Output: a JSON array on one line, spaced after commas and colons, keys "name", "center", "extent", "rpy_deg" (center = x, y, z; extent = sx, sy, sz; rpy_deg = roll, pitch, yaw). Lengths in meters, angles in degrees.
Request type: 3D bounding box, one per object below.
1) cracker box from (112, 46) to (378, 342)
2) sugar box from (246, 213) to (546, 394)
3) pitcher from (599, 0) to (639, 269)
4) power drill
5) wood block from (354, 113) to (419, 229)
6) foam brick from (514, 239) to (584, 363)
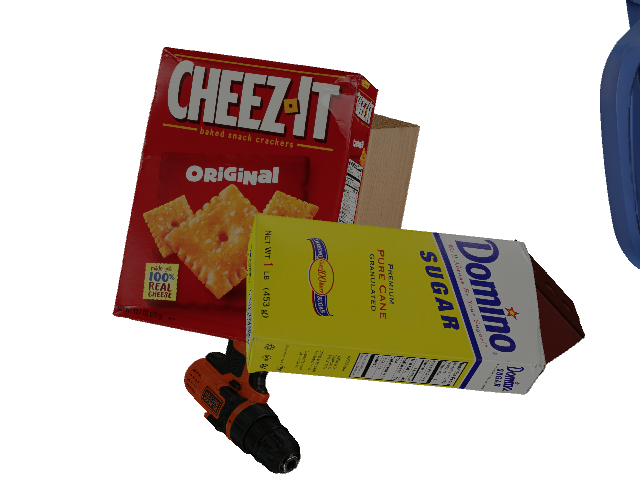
[{"name": "cracker box", "center": [-0.057, -0.031, 0.825], "extent": [0.164, 0.214, 0.072], "rpy_deg": [10, -1, 14]}, {"name": "sugar box", "center": [0.043, 0.038, 0.650], "extent": [0.176, 0.093, 0.048], "rpy_deg": [4, -35, -7]}, {"name": "pitcher", "center": [0.239, -0.030, 0.611], "extent": [0.149, 0.243, 0.145], "rpy_deg": [-2, 22, 15]}, {"name": "power drill", "center": [-0.056, 0.120, 1.089], "extent": [0.057, 0.188, 0.185], "rpy_deg": [14, 15, -45]}, {"name": "wood block", "center": [0.021, -0.021, 1.049], "extent": [0.090, 0.206, 0.090], "rpy_deg": [19, 18, 32]}, {"name": "foam brick", "center": [0.157, 0.051, 0.819], "extent": [0.051, 0.078, 0.053], "rpy_deg": [-38, 20, 19]}]
